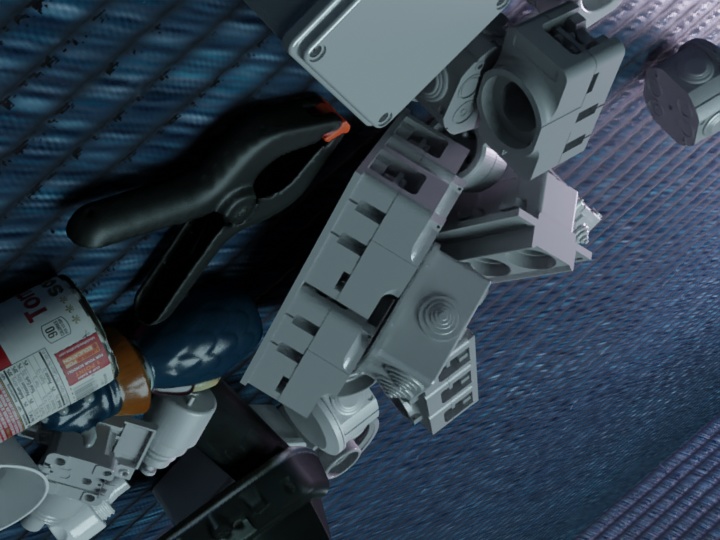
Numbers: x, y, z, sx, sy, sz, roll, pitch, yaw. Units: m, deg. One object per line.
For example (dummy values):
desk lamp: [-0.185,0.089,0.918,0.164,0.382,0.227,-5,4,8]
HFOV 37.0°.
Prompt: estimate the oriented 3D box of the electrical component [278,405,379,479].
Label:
electrical component: [-0.032,0.152,0.964,0.108,0.060,0.108,-32,154,-18]

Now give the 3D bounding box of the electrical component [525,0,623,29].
electrical component: [0.130,-0.190,0.637,0.054,0.059,0.095,-35,154,-13]

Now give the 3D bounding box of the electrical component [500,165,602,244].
electrical component: [0.138,-0.048,0.836,0.061,0.096,0.062,-46,154,12]

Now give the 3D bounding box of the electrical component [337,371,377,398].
electrical component: [-0.016,0.060,0.833,0.044,0.065,0.044,-16,155,-8]

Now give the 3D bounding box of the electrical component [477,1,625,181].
electrical component: [0.108,-0.103,0.634,0.056,0.050,0.089,-29,153,-26]

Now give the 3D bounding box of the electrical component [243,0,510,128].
electrical component: [0.012,-0.142,0.555,0.109,0.056,0.109,-44,155,7]

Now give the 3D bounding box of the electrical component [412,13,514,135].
electrical component: [0.064,-0.127,0.659,0.080,0.051,0.080,-32,154,-18]

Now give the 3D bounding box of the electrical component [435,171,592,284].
electrical component: [0.096,-0.028,0.776,0.079,0.063,0.121,26,156,-35]

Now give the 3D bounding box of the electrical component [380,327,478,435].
electrical component: [0.047,0.072,0.910,0.062,0.089,0.150,-36,155,-11]

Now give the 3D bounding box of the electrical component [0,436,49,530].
electrical component: [-0.241,0.124,0.624,0.099,0.064,0.099,-32,154,-18]

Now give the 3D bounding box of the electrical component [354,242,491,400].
electrical component: [0.043,0.039,0.740,0.099,0.048,0.099,-59,179,-16]

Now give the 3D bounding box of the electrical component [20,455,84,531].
electrical component: [-0.211,0.154,0.739,0.062,0.043,0.043,-49,154,20]

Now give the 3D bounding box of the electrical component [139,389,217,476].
electrical component: [-0.127,0.106,0.721,0.040,0.040,0.078,-3,130,-53]

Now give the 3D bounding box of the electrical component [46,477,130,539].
electrical component: [-0.198,0.170,0.784,0.062,0.043,0.043,-36,154,-13]

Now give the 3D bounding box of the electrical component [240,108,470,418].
electrical component: [0.000,0.000,0.712,0.186,0.060,0.105,-59,179,34]

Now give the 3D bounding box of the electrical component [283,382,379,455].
electrical component: [-0.027,0.106,0.877,0.051,0.080,0.080,-35,155,-23]

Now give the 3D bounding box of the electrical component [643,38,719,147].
electrical component: [0.277,-0.146,0.892,0.051,0.080,0.080,-31,154,-9]

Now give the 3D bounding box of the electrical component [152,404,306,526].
electrical component: [-0.106,0.170,0.896,0.113,0.057,0.078,-48,154,16]

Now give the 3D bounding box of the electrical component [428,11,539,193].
electrical component: [0.107,-0.111,0.742,0.138,0.052,0.074,-48,154,18]

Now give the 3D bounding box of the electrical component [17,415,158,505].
electrical component: [-0.175,0.111,0.680,0.081,0.063,0.042,19,125,-15]
